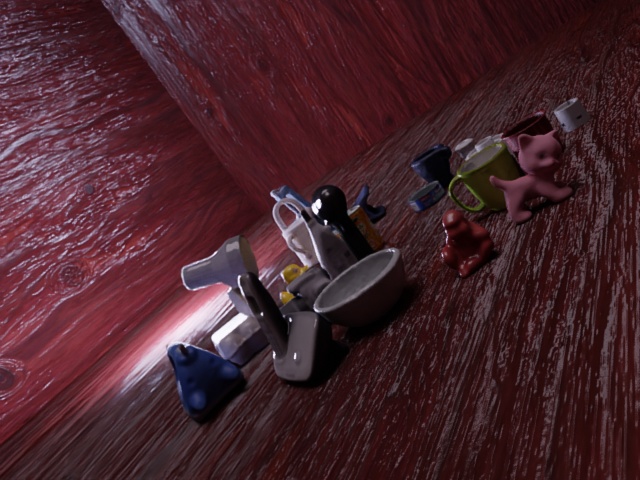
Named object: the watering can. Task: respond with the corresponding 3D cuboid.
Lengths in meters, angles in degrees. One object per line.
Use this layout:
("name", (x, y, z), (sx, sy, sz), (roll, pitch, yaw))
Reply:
("watering can", (-0.053, -0.032, 1.572), (0.101, 0.194, 0.173), (-34, 10, 10))

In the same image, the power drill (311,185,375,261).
("power drill", (0.056, -0.021, 1.119), (0.075, 0.208, 0.229), (-36, 10, -2))

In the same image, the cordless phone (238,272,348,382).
("cordless phone", (-0.058, 0.128, 0.888), (0.094, 0.185, 0.147), (-42, 12, -30))

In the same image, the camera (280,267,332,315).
("camera", (-0.030, 0.120, 1.072), (0.137, 0.101, 0.143), (-37, 10, -8))

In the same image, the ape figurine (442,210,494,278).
("ape figurine", (0.212, -0.003, 0.851), (0.077, 0.092, 0.076), (-28, 13, 39))

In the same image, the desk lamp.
("desk lamp", (-0.213, 0.119, 1.363), (0.203, 0.213, 0.118), (-34, 11, 10))

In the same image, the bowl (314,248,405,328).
("bowl", (0.077, 0.090, 0.928), (0.167, 0.075, 0.167), (-35, 10, 8))

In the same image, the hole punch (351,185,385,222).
("hole punch", (0.115, -0.087, 1.562), (0.101, 0.091, 0.108), (-34, 10, 12))

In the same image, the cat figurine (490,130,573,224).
("cat figurine", (0.325, -0.108, 0.881), (0.127, 0.118, 0.067), (-33, 11, 17))

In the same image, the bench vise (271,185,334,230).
("bench vise", (-0.045, -0.088, 1.728), (0.121, 0.220, 0.208), (-27, 14, 40))

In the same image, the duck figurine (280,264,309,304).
("duck figurine", (-0.053, 0.098, 1.293), (0.104, 0.086, 0.077), (-33, 11, 15))

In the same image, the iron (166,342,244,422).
("iron", (-0.249, 0.248, 1.098), (0.119, 0.141, 0.257), (-41, 11, -25))

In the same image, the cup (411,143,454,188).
("cup", (0.288, -0.174, 1.373), (0.092, 0.095, 0.117), (-42, 12, -31))

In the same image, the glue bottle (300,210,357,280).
("glue bottle", (0.011, 0.004, 1.253), (0.078, 0.173, 0.037), (-40, 11, -23))

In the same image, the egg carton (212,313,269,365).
("egg carton", (-0.171, 0.210, 1.219), (0.107, 0.069, 0.150), (-39, 11, -17))
